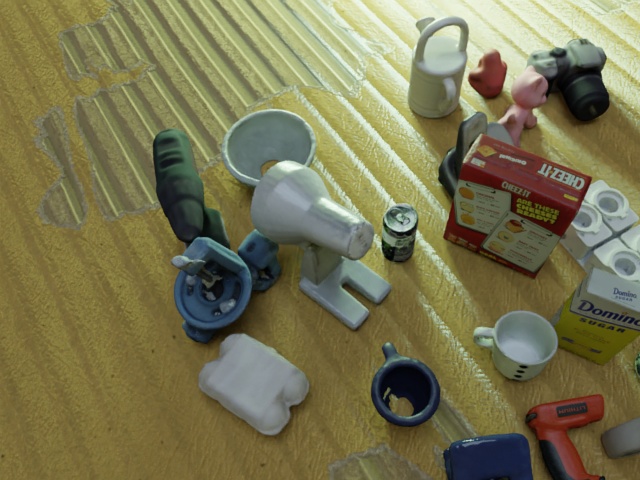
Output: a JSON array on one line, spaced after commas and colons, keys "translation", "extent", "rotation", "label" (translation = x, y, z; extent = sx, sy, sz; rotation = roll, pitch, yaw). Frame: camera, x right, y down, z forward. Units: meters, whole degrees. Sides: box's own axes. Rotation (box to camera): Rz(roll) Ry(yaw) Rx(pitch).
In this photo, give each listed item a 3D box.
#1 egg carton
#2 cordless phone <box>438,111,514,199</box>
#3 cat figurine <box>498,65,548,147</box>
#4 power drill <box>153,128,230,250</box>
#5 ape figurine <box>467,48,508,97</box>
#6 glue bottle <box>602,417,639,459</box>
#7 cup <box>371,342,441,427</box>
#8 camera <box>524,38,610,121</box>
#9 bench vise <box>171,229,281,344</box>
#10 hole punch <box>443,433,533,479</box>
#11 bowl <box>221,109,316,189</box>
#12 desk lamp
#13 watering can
[{"translation": [-0.095, 0.205, 0.826], "extent": [0.150, 0.069, 0.107], "rotation": [28, 66, 17], "label": "egg carton"}, {"translation": [0.269, -0.154, 0.939], "extent": [0.148, 0.185, 0.094], "rotation": [-41, 66, -18], "label": "cordless phone"}, {"translation": [0.361, -0.245, 1.023], "extent": [0.067, 0.118, 0.128], "rotation": [30, 67, 18], "label": "cat figurine"}, {"translation": [-0.201, -0.051, 0.895], "extent": [0.075, 0.208, 0.229], "rotation": [-18, 62, -7], "label": "power drill"}, {"translation": [0.321, -0.324, 1.084], "extent": [0.078, 0.092, 0.076], "rotation": [-4, 61, 1], "label": "ape figurine"}, {"translation": [0.422, 0.239, 0.720], "extent": [0.078, 0.173, 0.037], "rotation": [-11, 61, -3], "label": "glue bottle"}, {"translation": [0.111, 0.209, 0.798], "extent": [0.092, 0.095, 0.117], "rotation": [-18, 61, -7], "label": "cup"}, {"translation": [0.466, -0.294, 1.054], "extent": [0.143, 0.101, 0.136], "rotation": [-7, 61, -1], "label": "camera"}, {"translation": [-0.144, 0.032, 0.838], "extent": [0.121, 0.220, 0.207], "rotation": [18, 64, 13], "label": "bench vise"}, {"translation": [0.222, 0.307, 0.740], "extent": [0.108, 0.091, 0.101], "rotation": [-7, 61, -1], "label": "hole punch"}, {"translation": [-0.087, -0.146, 1.018], "extent": [0.167, 0.075, 0.167], "rotation": [-1, 61, 3], "label": "bowl"}, {"translation": [0.008, 0.003, 0.850], "extent": [0.202, 0.214, 0.118], "rotation": [36, 69, 20], "label": "desk lamp"}, {"translation": [0.210, -0.326, 1.033], "extent": [0.101, 0.194, 0.172], "rotation": [-31, 64, -13], "label": "watering can"}]
